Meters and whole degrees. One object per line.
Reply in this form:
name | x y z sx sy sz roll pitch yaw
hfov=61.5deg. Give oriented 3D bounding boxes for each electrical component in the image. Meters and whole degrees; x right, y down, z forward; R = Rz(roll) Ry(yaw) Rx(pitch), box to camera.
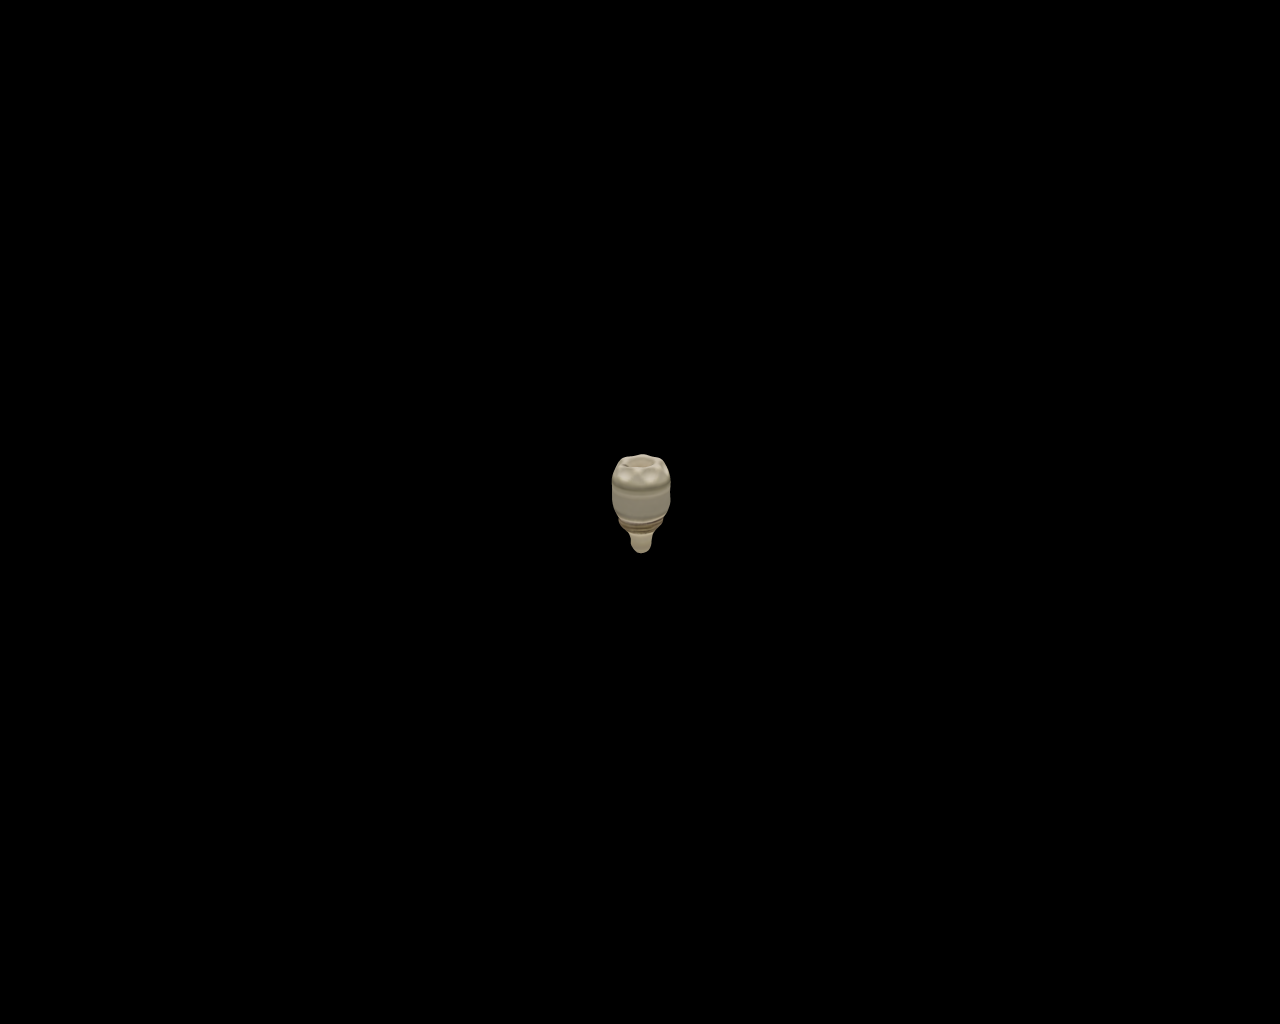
electrical component | 0.001 -0.003 0.650 0.035 0.061 0.035 0 24 0
